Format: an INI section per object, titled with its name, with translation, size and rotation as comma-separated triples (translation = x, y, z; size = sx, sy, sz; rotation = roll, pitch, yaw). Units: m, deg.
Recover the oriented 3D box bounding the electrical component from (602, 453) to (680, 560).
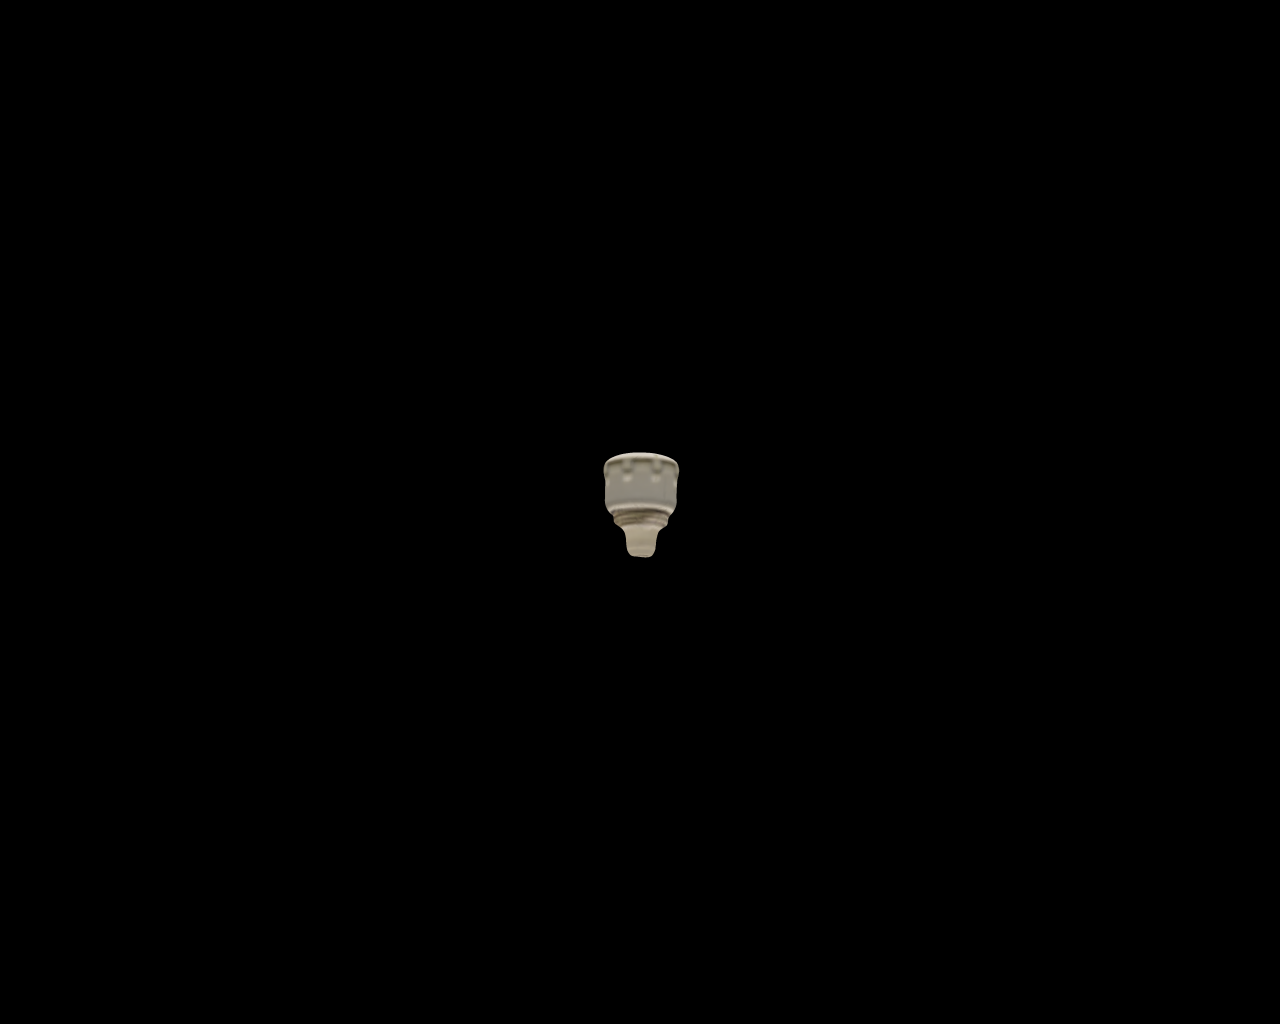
[electrical component]
translation = 0.001, -0.003, 0.650
size = 0.048, 0.062, 0.048
rotation = 0, -11, 0
